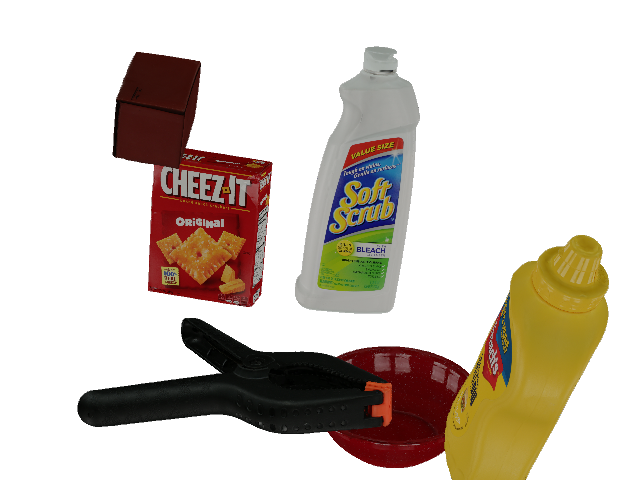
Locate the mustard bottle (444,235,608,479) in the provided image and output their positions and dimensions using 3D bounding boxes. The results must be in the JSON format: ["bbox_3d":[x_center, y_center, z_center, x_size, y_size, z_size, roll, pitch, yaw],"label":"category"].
[{"bbox_3d":[0.126,0.070,0.639,0.058,0.192,0.096,16,44,1],"label":"mustard bottle"}]

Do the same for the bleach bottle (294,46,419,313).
[{"bbox_3d":[0.036,-0.057,1.007,0.102,0.251,0.068,4,22,-3],"label":"bleach bottle"}]

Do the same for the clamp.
[{"bbox_3d":[-0.048,0.100,0.778,0.210,0.036,0.164,3,19,14],"label":"clamp"}]

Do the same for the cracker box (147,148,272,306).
[{"bbox_3d":[-0.165,-0.019,1.575,0.164,0.214,0.072,9,21,9],"label":"cracker box"}]

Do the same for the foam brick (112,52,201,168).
[{"bbox_3d":[-0.124,-0.101,0.813,0.053,0.051,0.078,10,38,-2],"label":"foam brick"}]

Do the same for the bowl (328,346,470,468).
[{"bbox_3d":[0.068,0.163,0.998,0.162,0.055,0.162,-1,26,0],"label":"bowl"}]
